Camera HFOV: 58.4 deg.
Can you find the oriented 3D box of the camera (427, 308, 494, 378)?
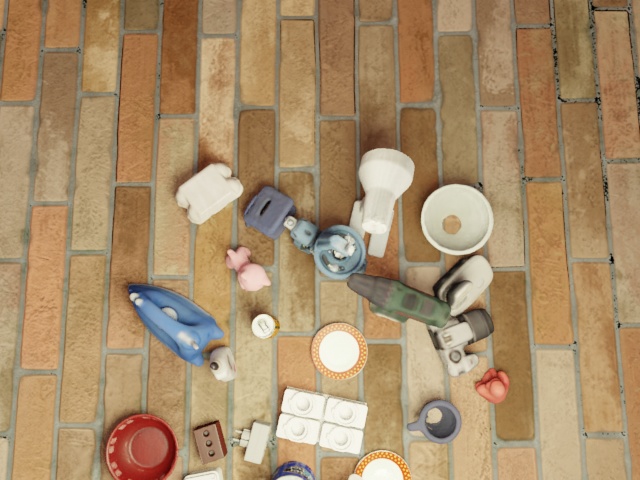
[{"bbox_3d":[0.327,0.221,1.287,0.137,0.101,0.143,-22,82,-3],"label":"camera"}]

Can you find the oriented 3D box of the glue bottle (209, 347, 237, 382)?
[{"bbox_3d":[-0.216,0.273,1.246,0.037,0.173,0.078,-21,81,-2],"label":"glue bottle"}]

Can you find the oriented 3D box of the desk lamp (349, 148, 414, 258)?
[{"bbox_3d":[0.130,-0.079,1.278,0.118,0.213,0.203,13,81,3],"label":"desk lamp"}]

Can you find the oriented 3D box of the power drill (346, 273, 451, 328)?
[{"bbox_3d":[0.162,0.132,1.247,0.229,0.208,0.076,18,82,3],"label":"power drill"}]

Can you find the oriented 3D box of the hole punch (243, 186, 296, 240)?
[{"bbox_3d":[-0.121,-0.066,1.339,0.101,0.091,0.109,32,83,5],"label":"hole punch"}]

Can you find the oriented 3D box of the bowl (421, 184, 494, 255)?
[{"bbox_3d":[0.314,-0.043,1.341,0.167,0.075,0.167,0,81,0],"label":"bowl"}]

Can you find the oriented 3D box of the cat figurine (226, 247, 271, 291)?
[{"bbox_3d":[-0.167,0.069,1.305,0.067,0.118,0.128,-40,83,-5],"label":"cat figurine"}]

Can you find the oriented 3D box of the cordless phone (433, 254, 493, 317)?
[{"bbox_3d":[0.328,0.095,1.264,0.094,0.185,0.148,42,84,7],"label":"cordless phone"}]

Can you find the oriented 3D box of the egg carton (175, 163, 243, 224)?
[{"bbox_3d":[-0.264,-0.113,1.359,0.150,0.069,0.107,-38,83,-5],"label":"egg carton"}]

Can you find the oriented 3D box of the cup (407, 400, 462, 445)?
[{"bbox_3d":[0.245,0.398,1.263,0.117,0.095,0.092,-12,81,-1],"label":"cup"}]

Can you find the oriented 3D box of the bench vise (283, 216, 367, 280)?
[{"bbox_3d":[0.009,0.016,1.261,0.207,0.220,0.121,13,81,3],"label":"bench vise"}]

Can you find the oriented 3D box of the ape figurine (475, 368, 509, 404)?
[{"bbox_3d":[0.388,0.328,1.274,0.078,0.092,0.076,-9,81,-1],"label":"ape figurine"}]

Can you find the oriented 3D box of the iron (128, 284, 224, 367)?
[{"bbox_3d":[-0.348,0.172,1.278,0.258,0.141,0.119,35,83,6],"label":"iron"}]

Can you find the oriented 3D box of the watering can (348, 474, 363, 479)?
[{"bbox_3d":[0.033,0.570,1.187,0.101,0.194,0.173,9,81,2],"label":"watering can"}]
